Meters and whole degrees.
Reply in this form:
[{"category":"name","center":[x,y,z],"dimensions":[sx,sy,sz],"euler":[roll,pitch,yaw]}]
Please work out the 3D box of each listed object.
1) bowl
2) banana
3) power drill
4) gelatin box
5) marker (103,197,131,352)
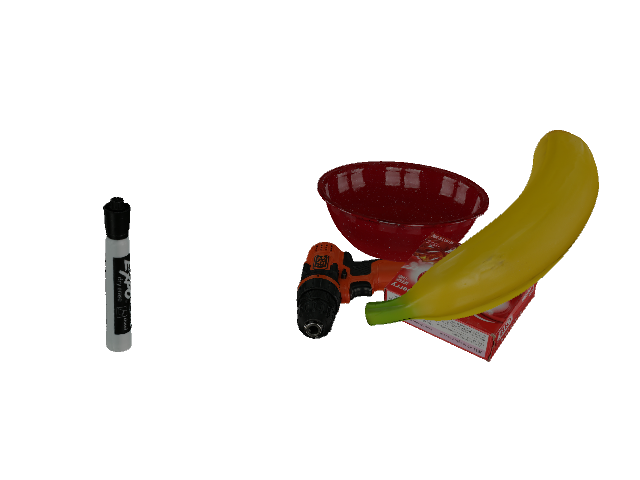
[{"category":"bowl","center":[0.075,-0.023,1.008],"dimensions":[0.162,0.055,0.162],"euler":[4,24,-2]},{"category":"banana","center":[0.104,-0.012,0.555],"dimensions":[0.070,0.037,0.197],"euler":[16,38,36]},{"category":"power drill","center":[0.066,0.056,1.240],"dimensions":[0.187,0.057,0.184],"euler":[0,28,5]},{"category":"gelatin box","center":[0.101,0.038,0.773],"dimensions":[0.089,0.030,0.073],"euler":[23,47,23]},{"category":"marker","center":[-0.147,0.025,0.773],"dimensions":[0.020,0.121,0.020],"euler":[4,27,-2]}]
